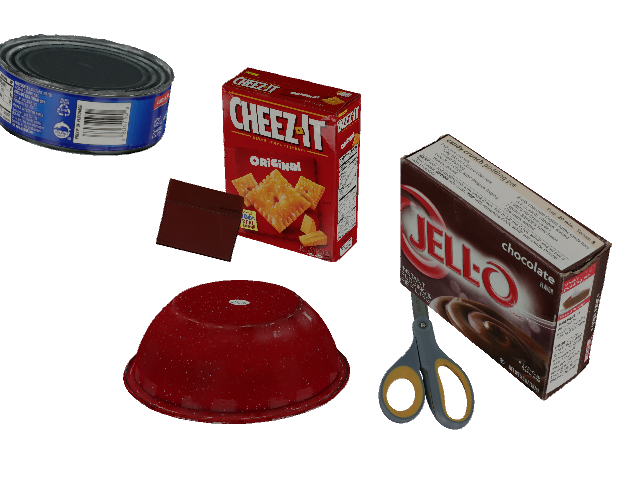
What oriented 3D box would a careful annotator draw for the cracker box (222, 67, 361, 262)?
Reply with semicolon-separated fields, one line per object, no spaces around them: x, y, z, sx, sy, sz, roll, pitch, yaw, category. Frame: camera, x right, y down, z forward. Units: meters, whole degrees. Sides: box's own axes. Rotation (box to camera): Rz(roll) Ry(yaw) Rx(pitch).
-0.038;-0.092;1.338;0.164;0.214;0.072;17;36;24;cracker box

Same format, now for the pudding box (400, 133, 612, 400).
0.088;0.012;0.537;0.039;0.090;0.114;-32;50;-25;pudding box

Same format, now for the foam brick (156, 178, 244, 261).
-0.119;-0.020;1.058;0.078;0.051;0.053;14;26;-8;foam brick

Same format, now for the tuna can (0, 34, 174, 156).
-0.117;-0.073;0.528;0.086;0.034;0.086;10;25;-5;tuna can

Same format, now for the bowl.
-0.058;0.069;0.754;0.162;0.055;0.162;1;18;0;bowl

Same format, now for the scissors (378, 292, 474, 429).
0.082;0.095;1.020;0.096;0.202;0.016;-14;-34;-12;scissors
